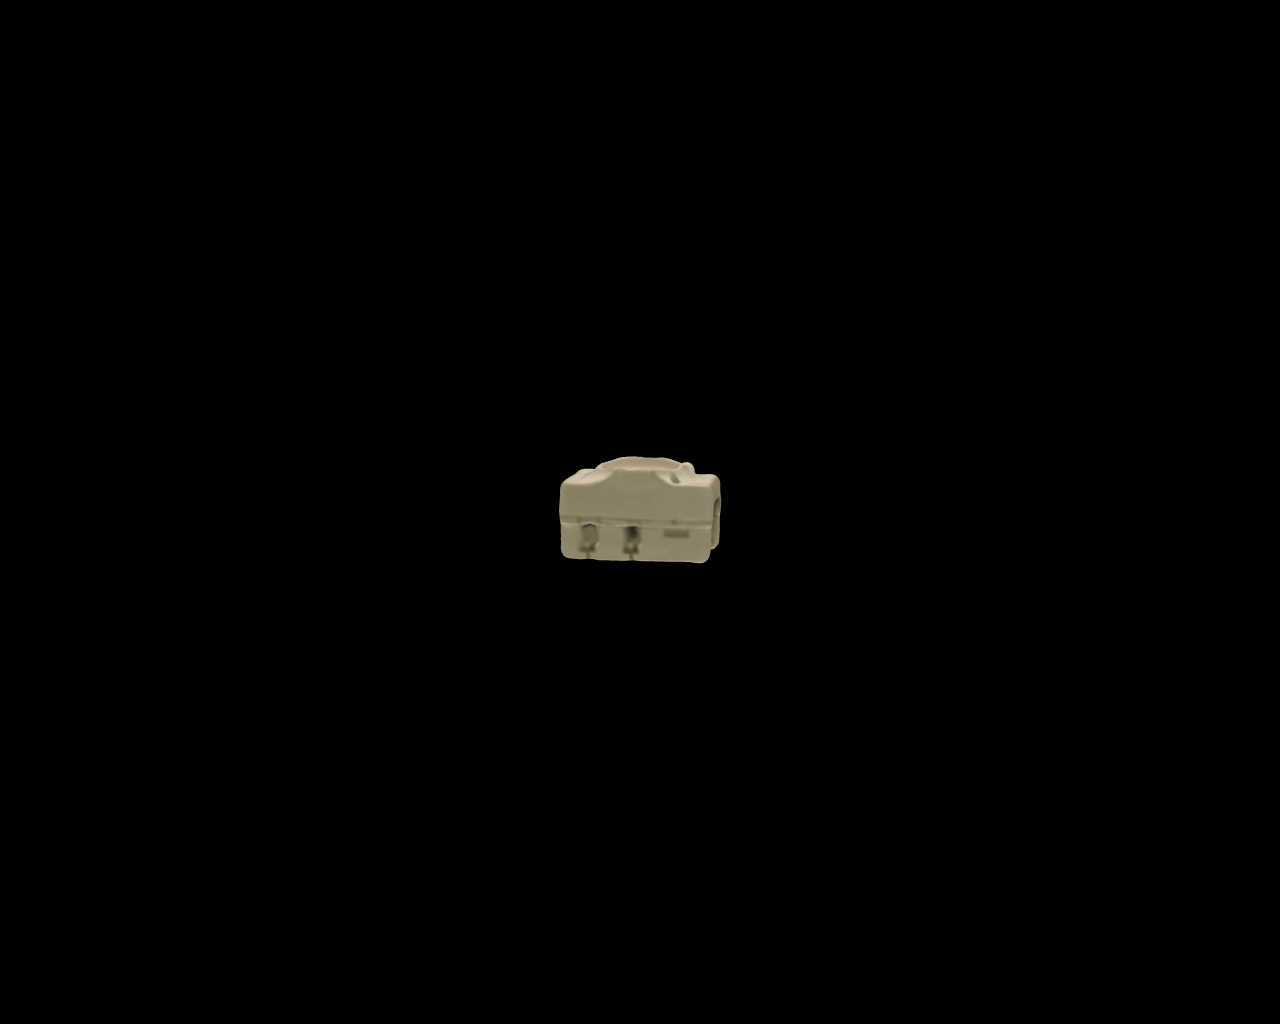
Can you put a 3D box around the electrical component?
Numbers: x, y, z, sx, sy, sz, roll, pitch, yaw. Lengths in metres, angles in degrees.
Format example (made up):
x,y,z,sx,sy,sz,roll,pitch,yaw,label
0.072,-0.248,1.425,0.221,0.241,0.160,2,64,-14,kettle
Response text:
x,y,z,sx,sy,sz,roll,pitch,yaw,label
0.001,-0.003,0.650,0.089,0.055,0.050,2,12,12,electrical component
